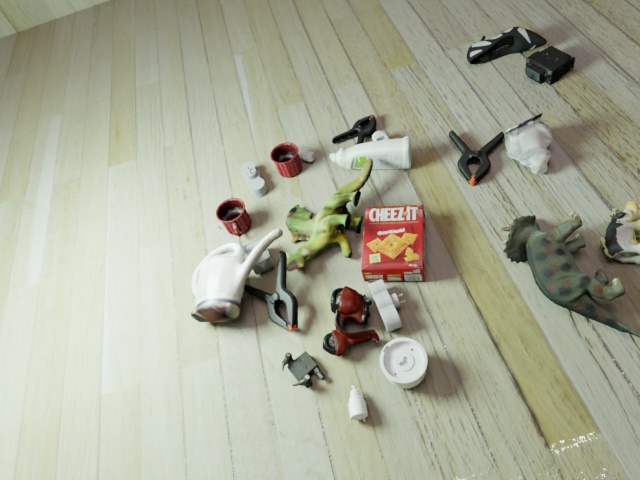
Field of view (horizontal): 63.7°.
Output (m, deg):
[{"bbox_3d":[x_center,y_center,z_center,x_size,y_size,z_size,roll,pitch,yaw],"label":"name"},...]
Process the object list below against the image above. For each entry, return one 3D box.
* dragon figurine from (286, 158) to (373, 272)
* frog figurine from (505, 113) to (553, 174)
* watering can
[{"bbox_3d":[0.005,-0.075,1.499,0.243,0.119,0.419,2,54,27],"label":"dragon figurine"},{"bbox_3d":[0.615,-0.266,1.493,0.138,0.122,0.160,-24,87,-13],"label":"frog figurine"},{"bbox_3d":[-0.238,0.100,1.381,0.344,0.103,0.229,-22,52,34],"label":"watering can"}]
